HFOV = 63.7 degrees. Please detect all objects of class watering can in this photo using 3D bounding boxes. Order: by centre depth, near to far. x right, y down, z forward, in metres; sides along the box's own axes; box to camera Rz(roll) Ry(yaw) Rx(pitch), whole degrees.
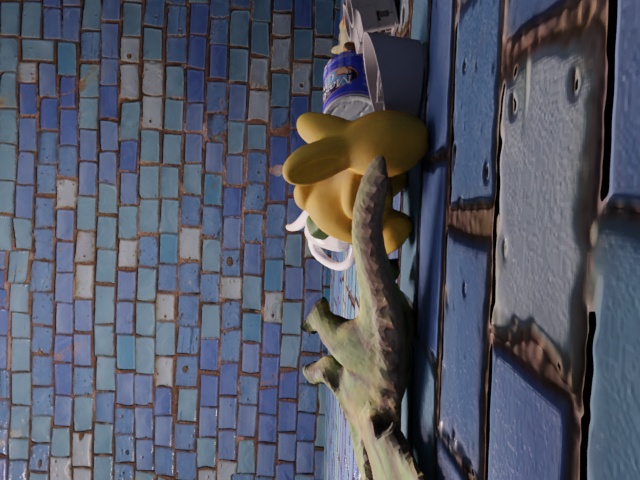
[{"bbox_3d":[0.004,-0.063,1.243,0.351,0.104,0.222,32,117,55],"label":"watering can"}]

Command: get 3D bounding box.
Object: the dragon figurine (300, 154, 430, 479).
[{"bbox_3d":[0.067,0.146,0.504,0.248,0.122,0.400,-114,18,-45],"label":"dragon figurine"}]
